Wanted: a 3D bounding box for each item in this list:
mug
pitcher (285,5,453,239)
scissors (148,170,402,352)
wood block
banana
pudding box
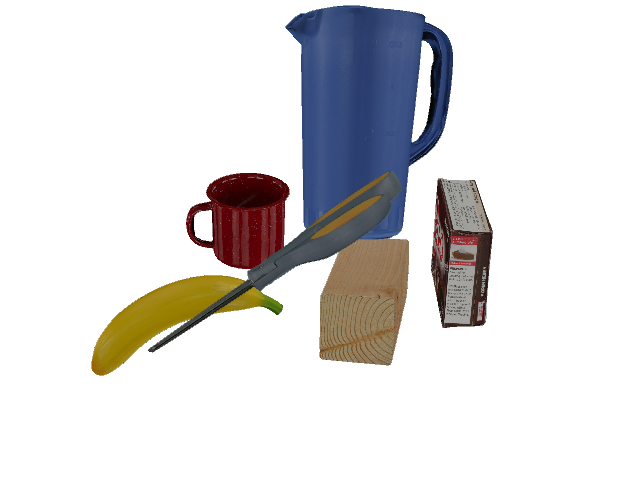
[{"bbox_3d":[-0.093,-0.019,1.205,0.117,0.081,0.093,-7,30,-14],"label":"mug"},{"bbox_3d":[0.050,-0.127,1.145,0.149,0.243,0.144,5,8,23],"label":"pitcher"},{"bbox_3d":[-0.028,0.020,0.683,0.201,0.016,0.096,-37,9,-4],"label":"scissors"},{"bbox_3d":[0.060,0.072,1.367,0.091,0.090,0.206,4,21,8],"label":"wood block"},{"bbox_3d":[-0.137,0.073,0.984,0.198,0.069,0.037,-19,24,14],"label":"banana"},{"bbox_3d":[0.118,0.009,0.903,0.039,0.090,0.113,0,25,-2],"label":"pudding box"}]
